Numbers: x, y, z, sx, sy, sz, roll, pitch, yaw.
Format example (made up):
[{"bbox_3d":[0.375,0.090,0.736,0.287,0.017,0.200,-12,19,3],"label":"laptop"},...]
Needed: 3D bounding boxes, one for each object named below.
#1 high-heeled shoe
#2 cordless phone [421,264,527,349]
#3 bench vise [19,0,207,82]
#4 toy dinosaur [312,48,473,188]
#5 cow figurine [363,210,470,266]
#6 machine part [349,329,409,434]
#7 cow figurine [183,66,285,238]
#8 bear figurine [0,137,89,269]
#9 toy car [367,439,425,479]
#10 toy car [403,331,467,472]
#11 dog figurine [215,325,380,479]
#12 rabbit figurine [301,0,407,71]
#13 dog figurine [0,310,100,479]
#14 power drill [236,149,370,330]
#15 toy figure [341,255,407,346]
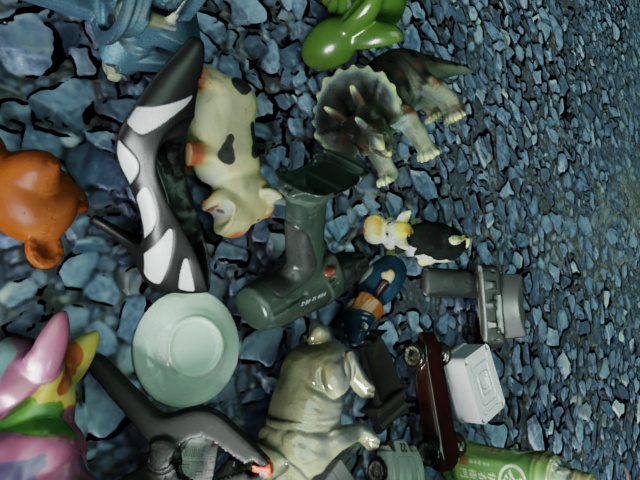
[{"bbox_3d":[-0.131,-0.060,0.541,0.145,0.248,0.086,30,19,-10],"label":"high-heeled shoe"},{"bbox_3d":[0.251,0.111,0.907,0.184,0.089,0.146,5,78,-28],"label":"cordless phone"},{"bbox_3d":[-0.207,-0.223,0.484,0.240,0.224,0.128,-1,87,-40],"label":"bench vise"},{"bbox_3d":[0.121,-0.227,0.835,0.192,0.131,0.405,51,48,-21],"label":"toy dinosaur"},{"bbox_3d":[0.148,-0.002,0.818,0.167,0.098,0.068,12,80,-38],"label":"cow figurine"},{"bbox_3d":[0.085,0.197,0.763,0.084,0.039,0.138,-19,95,-36],"label":"machine part"},{"bbox_3d":[-0.107,-0.098,0.635,0.127,0.085,0.195,4,78,-33],"label":"cow figurine"},{"bbox_3d":[-0.281,-0.075,0.452,0.195,0.132,0.120,35,38,-23],"label":"bear figurine"},{"bbox_3d":[0.104,0.376,0.729,0.073,0.056,0.201,17,71,-37],"label":"toy car"},{"bbox_3d":[0.169,0.241,0.811,0.089,0.053,0.202,6,70,-44],"label":"toy car"},{"bbox_3d":[-0.040,0.201,0.592,0.190,0.121,0.172,-16,87,-43],"label":"dog figurine"},{"bbox_3d":[0.053,-0.307,0.782,0.170,0.159,0.121,-51,124,-18],"label":"rabbit figurine"},{"bbox_3d":[-0.217,0.174,0.437,0.192,0.108,0.219,12,69,8],"label":"dog figurine"},{"bbox_3d":[-0.001,-0.002,0.655,0.232,0.086,0.207,-28,144,-42],"label":"power drill"},{"bbox_3d":[0.071,0.084,0.759,0.154,0.058,0.064,-49,143,-37],"label":"toy figure"}]
